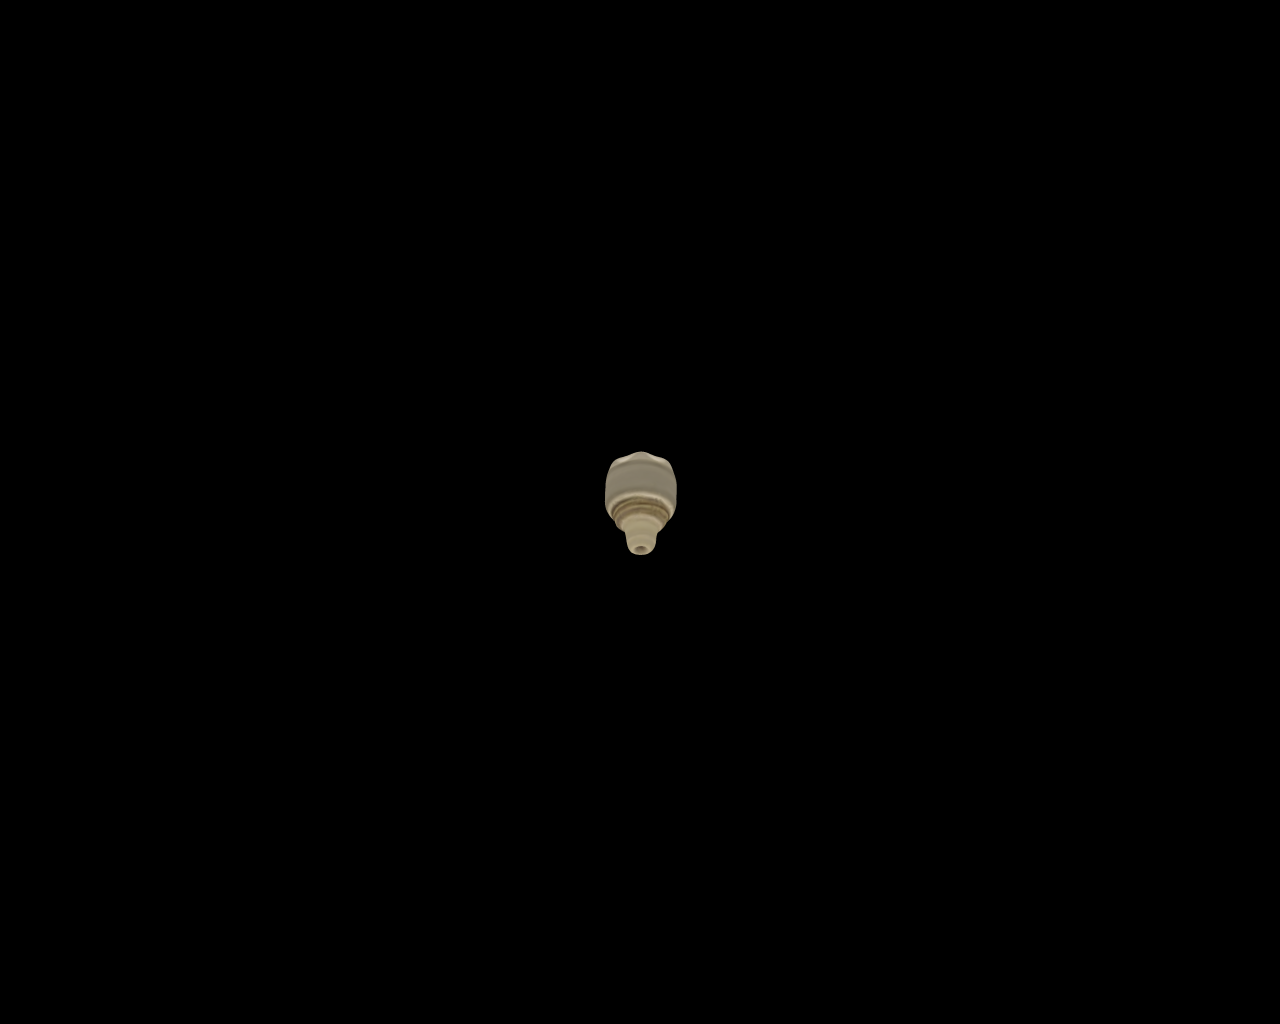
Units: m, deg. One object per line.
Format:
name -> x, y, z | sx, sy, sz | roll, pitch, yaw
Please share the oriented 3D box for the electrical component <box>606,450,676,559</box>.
electrical component -> 0.001, -0.003, 0.650 | 0.043, 0.062, 0.043 | 0, -33, 0
